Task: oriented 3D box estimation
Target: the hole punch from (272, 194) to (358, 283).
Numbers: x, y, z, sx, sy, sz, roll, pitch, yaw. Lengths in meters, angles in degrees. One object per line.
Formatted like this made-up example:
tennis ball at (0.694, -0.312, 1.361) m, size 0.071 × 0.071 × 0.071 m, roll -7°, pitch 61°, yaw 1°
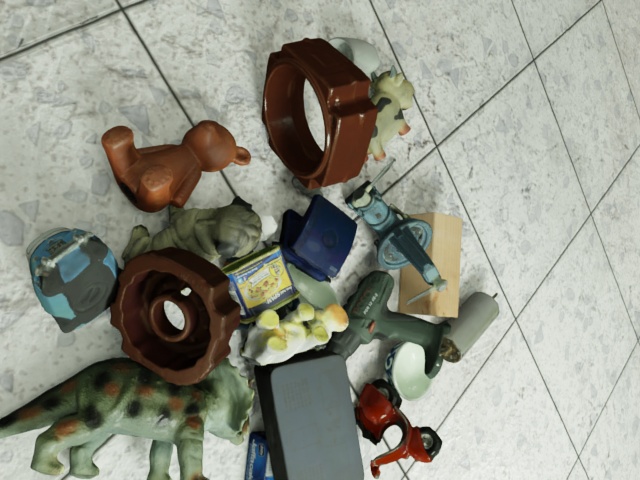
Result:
hole punch at (-0.002, -0.003, 0.920) m, size 0.142 × 0.092 × 0.116 m, roll 37°, pitch 43°, yaw -34°

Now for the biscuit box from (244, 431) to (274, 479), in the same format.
biscuit box at (-0.087, 0.418, 0.874) m, size 0.059 × 0.063 × 0.202 m, roll 12°, pitch 80°, yaw -35°

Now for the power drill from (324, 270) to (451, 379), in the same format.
power drill at (0.126, 0.182, 0.996) m, size 0.207 × 0.086 × 0.232 m, roll 20°, pitch 60°, yaw 8°

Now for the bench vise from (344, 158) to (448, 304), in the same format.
bench vise at (0.149, -0.003, 0.984) m, size 0.129 × 0.241 × 0.223 m, roll -33°, pitch 140°, yaw -1°

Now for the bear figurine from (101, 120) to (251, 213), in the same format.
bear figurine at (-0.197, -0.125, 0.781) m, size 0.196 × 0.132 × 0.120 m, roll -37°, pitch 77°, yaw -25°

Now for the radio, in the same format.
radio at (-0.014, 0.290, 0.842) m, size 0.131 × 0.073 × 0.229 m, roll -11°, pitch 94°, yaw -26°

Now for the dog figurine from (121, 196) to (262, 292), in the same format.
dog figurine at (-0.182, 0.017, 0.744) m, size 0.121 × 0.191 × 0.172 m, roll 44°, pitch 65°, yaw -27°

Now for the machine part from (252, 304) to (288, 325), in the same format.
machine part at (-0.079, 0.162, 0.873) m, size 0.084 × 0.039 × 0.138 m, roll -37°, pitch 138°, yaw -44°

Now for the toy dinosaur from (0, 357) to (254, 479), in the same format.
toy dinosaur at (-0.252, 0.228, 0.733) m, size 0.404 × 0.131 × 0.192 m, roll 22°, pitch 57°, yaw -26°

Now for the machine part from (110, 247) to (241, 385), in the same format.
machine part at (-0.188, 0.096, 0.701) m, size 0.056 × 0.179 × 0.179 m, roll -35°, pitch 112°, yaw -66°

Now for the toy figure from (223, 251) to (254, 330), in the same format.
toy figure at (-0.132, 0.065, 0.860) m, size 0.064 × 0.058 × 0.154 m, roll 5°, pitch 87°, yaw -13°

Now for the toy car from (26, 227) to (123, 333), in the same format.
toy car at (-0.323, 0.039, 0.686) m, size 0.103 × 0.161 × 0.109 m, roll 35°, pitch 63°, yaw 18°

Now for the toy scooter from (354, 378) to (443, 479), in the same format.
toy scooter at (0.120, 0.354, 0.988) m, size 0.135 × 0.184 × 0.075 m, roll -40°, pitch 145°, yaw -10°

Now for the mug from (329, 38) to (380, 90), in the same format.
mug at (0.070, -0.331, 1.021) m, size 0.107 × 0.081 × 0.109 m, roll -26°, pitch 92°, yaw -44°

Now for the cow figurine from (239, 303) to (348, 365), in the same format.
cow figurine at (-0.036, 0.145, 0.817) m, size 0.167 × 0.098 × 0.068 m, roll -5°, pitch 60°, yaw -40°

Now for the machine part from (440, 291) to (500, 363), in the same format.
machine part at (0.323, 0.191, 1.187) m, size 0.243 × 0.079 × 0.079 m, roll -38°, pitch 110°, yaw -32°

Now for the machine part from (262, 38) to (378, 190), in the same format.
machine part at (-0.010, -0.198, 0.859) m, size 0.087 × 0.201 × 0.201 m, roll -22°, pitch 56°, yaw -29°

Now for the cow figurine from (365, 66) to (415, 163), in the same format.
cow figurine at (0.120, -0.253, 1.058) m, size 0.195 × 0.086 × 0.127 m, roll -48°, pitch 121°, yaw -28°
